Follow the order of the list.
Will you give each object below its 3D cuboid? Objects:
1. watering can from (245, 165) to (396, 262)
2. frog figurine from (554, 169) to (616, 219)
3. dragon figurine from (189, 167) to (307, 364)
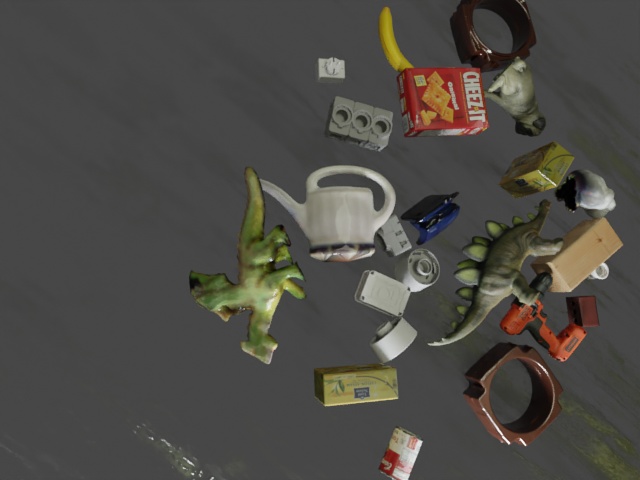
[{"bbox_3d":[0.004,-0.060,1.192,0.348,0.103,0.226,-2,83,-1],"label":"watering can"},{"bbox_3d":[0.718,-0.118,1.350,0.159,0.138,0.122,8,98,-11],"label":"frog figurine"},{"bbox_3d":[-0.171,0.067,1.130,0.243,0.121,0.411,-24,87,-7],"label":"dragon figurine"}]
